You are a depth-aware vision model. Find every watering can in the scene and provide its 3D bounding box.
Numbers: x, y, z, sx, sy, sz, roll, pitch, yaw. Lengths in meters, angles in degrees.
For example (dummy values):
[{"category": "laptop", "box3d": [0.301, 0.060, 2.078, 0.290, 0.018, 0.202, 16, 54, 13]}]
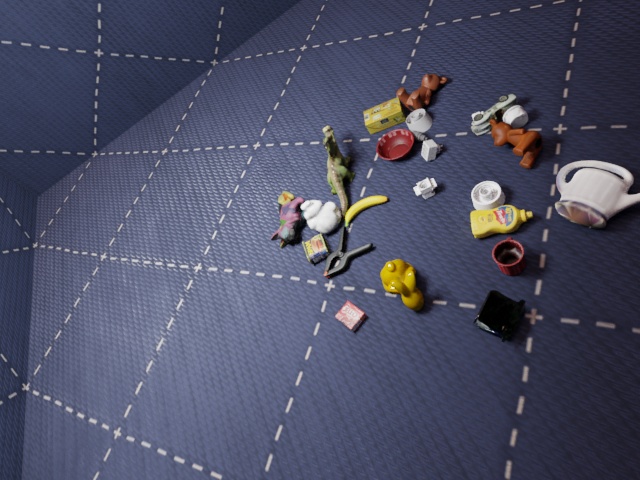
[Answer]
[{"category": "watering can", "box3d": [0.869, -0.129, 1.546, 0.351, 0.102, 0.226, 29, 77, 42]}]

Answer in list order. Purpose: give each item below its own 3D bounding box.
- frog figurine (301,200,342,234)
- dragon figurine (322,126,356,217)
[{"category": "frog figurine", "box3d": [0.006, -0.102, 2.024, 0.137, 0.156, 0.125, -35, 48, 6]}, {"category": "dragon figurine", "box3d": [0.054, -0.311, 2.101, 0.121, 0.238, 0.420, -19, 48, 14]}]
